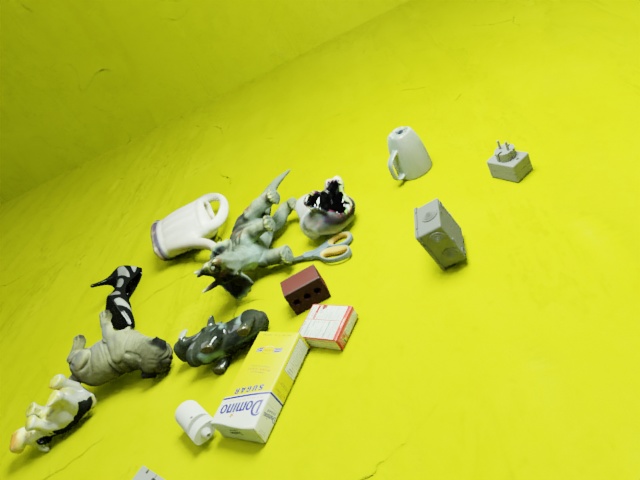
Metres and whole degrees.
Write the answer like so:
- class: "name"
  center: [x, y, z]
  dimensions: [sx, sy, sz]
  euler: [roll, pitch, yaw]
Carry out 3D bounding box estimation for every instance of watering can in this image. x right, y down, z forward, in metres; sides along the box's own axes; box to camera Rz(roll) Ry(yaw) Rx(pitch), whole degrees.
- class: "watering can"
  center: [-0.339, -0.017, 1.345]
  dimensions: [0.224, 0.102, 0.355]
  euler: [-28, 30, 6]

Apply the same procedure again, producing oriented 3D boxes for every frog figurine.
- class: "frog figurine"
  center: [0.003, -0.058, 1.147]
  dimensions: [0.140, 0.122, 0.157]
  euler: [-61, 5, -28]
